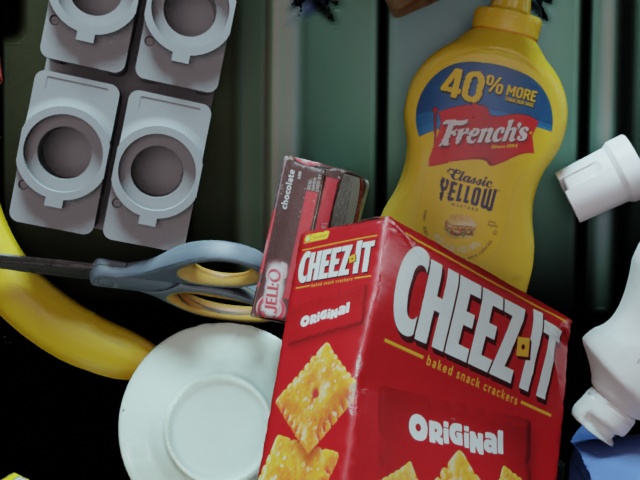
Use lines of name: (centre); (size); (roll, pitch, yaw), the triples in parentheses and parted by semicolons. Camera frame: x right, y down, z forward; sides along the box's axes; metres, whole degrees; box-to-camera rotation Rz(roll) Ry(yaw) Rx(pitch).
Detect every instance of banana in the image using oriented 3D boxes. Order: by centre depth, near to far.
banana: (-0.179, 0.025, 0.679); (0.069, 0.037, 0.198); (-38, 89, 6)

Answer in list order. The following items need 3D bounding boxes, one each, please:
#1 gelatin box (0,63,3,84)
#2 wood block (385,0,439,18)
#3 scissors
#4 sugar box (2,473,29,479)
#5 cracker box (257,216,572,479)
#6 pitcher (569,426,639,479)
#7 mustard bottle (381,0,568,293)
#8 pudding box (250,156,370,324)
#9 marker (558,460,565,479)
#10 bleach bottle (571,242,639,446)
gelatin box: (-0.253, -0.133, 0.681); (0.089, 0.030, 0.073); (-5, 92, 5)
wood block: (0.060, -0.190, 0.561); (0.090, 0.206, 0.091); (-24, 90, 6)
scissors: (-0.116, 0.014, 0.636); (0.201, 0.096, 0.016); (14, 60, -14)
sugar box: (-0.137, 0.222, 0.657); (0.176, 0.048, 0.093); (19, 105, 20)
cracker box: (0.051, 0.117, 0.542); (0.072, 0.164, 0.213); (-11, 61, 45)
pitcher: (0.269, 0.167, 0.596); (0.243, 0.145, 0.149); (-11, 93, 3)
mustard bottle: (0.095, -0.061, 0.639); (0.096, 0.058, 0.191); (13, 94, 6)
pudding box: (-0.004, 0.001, 0.623); (0.039, 0.113, 0.090); (14, 93, 11)
marker: (0.143, 0.192, 0.663); (0.020, 0.020, 0.121); (-1, 96, 5)
bleach bottle: (0.217, 0.000, 0.573); (0.102, 0.068, 0.251); (37, 98, 4)
